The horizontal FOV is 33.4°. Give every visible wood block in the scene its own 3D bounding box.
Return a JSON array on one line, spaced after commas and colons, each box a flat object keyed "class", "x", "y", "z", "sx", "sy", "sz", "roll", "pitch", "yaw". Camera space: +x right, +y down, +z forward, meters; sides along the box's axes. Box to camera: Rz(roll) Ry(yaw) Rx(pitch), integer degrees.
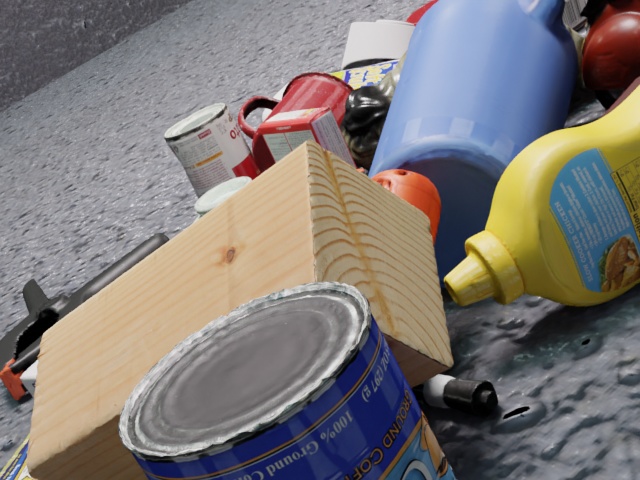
[{"class": "wood block", "x": -0.047, "y": 0.054, "z": 0.531, "sx": 0.206, "sy": 0.090, "sz": 0.091, "roll": -33, "pitch": 44, "yaw": 32}]

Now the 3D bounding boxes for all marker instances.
[{"class": "marker", "x": 0.050, "y": 0.079, "z": 0.582, "sx": 0.020, "sy": 0.020, "sz": 0.121, "roll": -39, "pitch": 23, "yaw": -30}]

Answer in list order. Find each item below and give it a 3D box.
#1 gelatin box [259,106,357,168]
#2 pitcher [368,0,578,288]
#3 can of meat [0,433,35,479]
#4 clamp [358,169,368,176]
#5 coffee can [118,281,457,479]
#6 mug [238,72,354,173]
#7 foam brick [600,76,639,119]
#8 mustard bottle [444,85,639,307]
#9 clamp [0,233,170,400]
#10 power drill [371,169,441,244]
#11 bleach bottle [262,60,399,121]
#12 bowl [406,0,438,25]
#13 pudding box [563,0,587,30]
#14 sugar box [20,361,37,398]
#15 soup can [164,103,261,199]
[{"class": "gelatin box", "x": -0.004, "y": -0.066, "z": 0.901, "sx": 0.030, "sy": 0.089, "sz": 0.073, "roll": -37, "pitch": 22, "yaw": -30}, {"class": "pitcher", "x": 0.100, "y": -0.067, "z": 0.742, "sx": 0.145, "sy": 0.149, "sz": 0.242, "roll": -3, "pitch": 31, "yaw": 19}, {"class": "can of meat", "x": -0.140, "y": 0.141, "z": 0.619, "sx": 0.084, "sy": 0.057, "sz": 0.102, "roll": -21, "pitch": 20, "yaw": 25}, {"class": "clamp", "x": -0.005, "y": 0.001, "z": 0.812, "sx": 0.120, "sy": 0.039, "sz": 0.171, "roll": -7, "pitch": 26, "yaw": 21}, {"class": "coffee can", "x": 0.002, "y": 0.102, "z": 0.410, "sx": 0.103, "sy": 0.140, "sz": 0.103, "roll": -24, "pitch": 20, "yaw": 9}, {"class": "mug", "x": -0.021, "y": -0.100, "z": 0.985, "sx": 0.117, "sy": 0.093, "sz": 0.081, "roll": 25, "pitch": 46, "yaw": 10}, {"class": "foam brick", "x": 0.217, "y": -0.069, "z": 0.682, "sx": 0.053, "sy": 0.051, "sz": 0.078, "roll": -6, "pitch": 29, "yaw": 47}, {"class": "mustard bottle", "x": 0.152, "y": -0.019, "z": 0.577, "sx": 0.191, "sy": 0.096, "sz": 0.058, "roll": -30, "pitch": 20, "yaw": -6}, {"class": "clamp", "x": -0.235, "y": 0.070, "z": 0.940, "sx": 0.165, "sy": 0.036, "sz": 0.209, "roll": -17, "pitch": 23, "yaw": 27}, {"class": "power drill", "x": -0.017, "y": 0.058, "z": 0.618, "sx": 0.188, "sy": 0.057, "sz": 0.184, "roll": -15, "pitch": 48, "yaw": 42}, {"class": "bleach bottle", "x": 0.069, "y": -0.141, "z": 1.034, "sx": 0.251, "sy": 0.068, "sz": 0.102, "roll": -10, "pitch": 26, "yaw": 35}, {"class": "bowl", "x": 0.146, "y": -0.234, "z": 1.170, "sx": 0.162, "sy": 0.055, "sz": 0.162, "roll": -24, "pitch": 21, "yaw": 9}, {"class": "pudding box", "x": 0.196, "y": -0.211, "z": 1.060, "sx": 0.113, "sy": 0.039, "sz": 0.090, "roll": -33, "pitch": 28, "yaw": -15}, {"class": "sugar box", "x": -0.126, "y": 0.080, "z": 0.769, "sx": 0.177, "sy": 0.048, "sz": 0.093, "roll": -15, "pitch": 24, "yaw": 41}, {"class": "soup can", "x": -0.095, "y": -0.069, "z": 1.004, "sx": 0.068, "sy": 0.102, "sz": 0.068, "roll": -24, "pitch": 20, "yaw": 9}]
